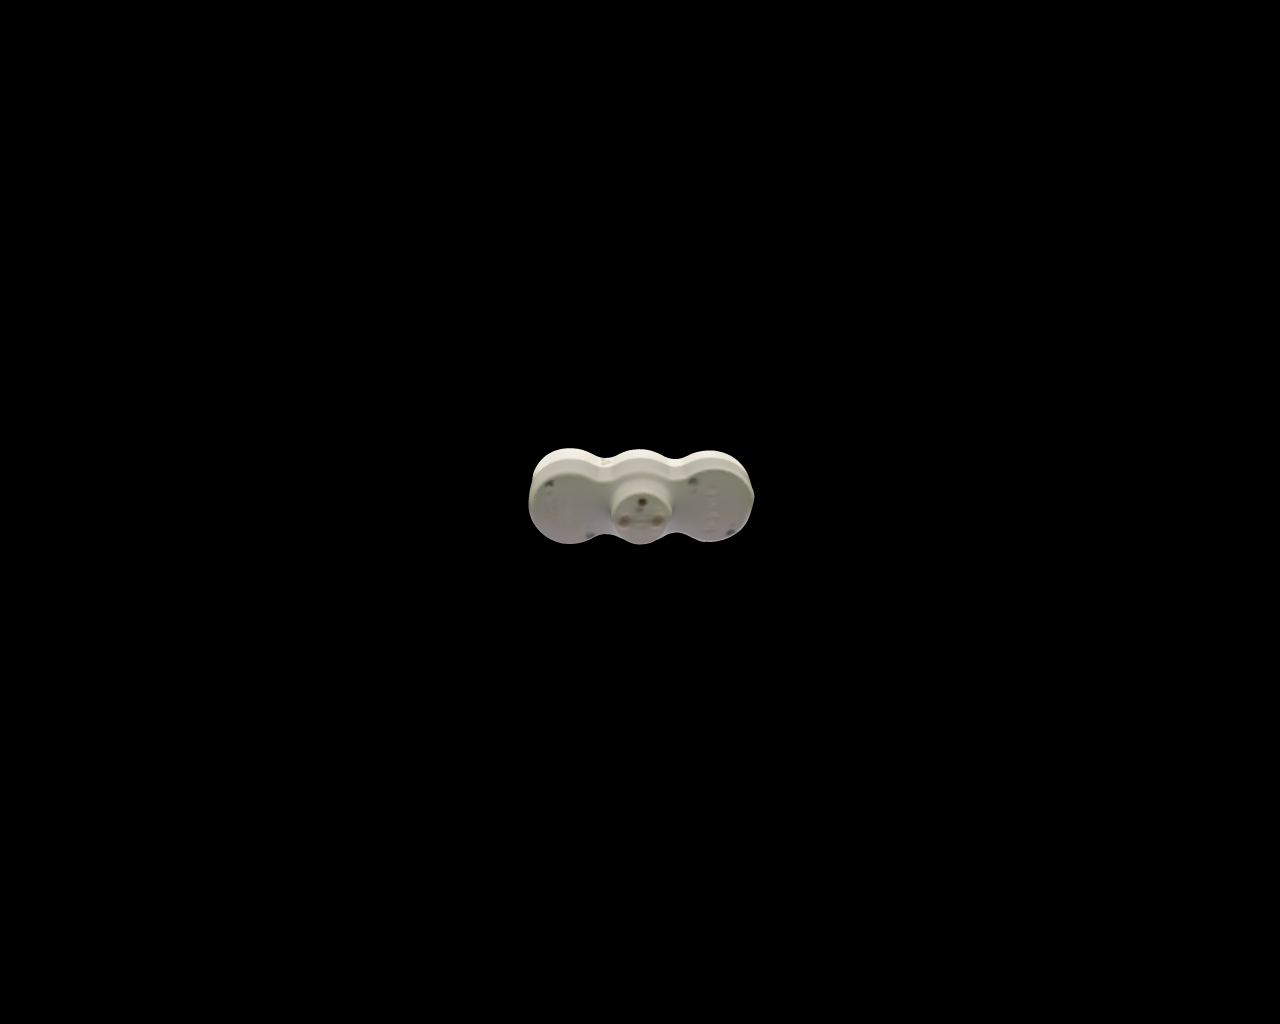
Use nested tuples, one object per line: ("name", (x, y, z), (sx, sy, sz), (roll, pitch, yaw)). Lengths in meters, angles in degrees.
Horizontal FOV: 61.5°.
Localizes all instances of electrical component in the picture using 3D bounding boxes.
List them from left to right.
("electrical component", (0.001, -0.003, 0.650), (0.138, 0.052, 0.074), (0, 24, 0))
